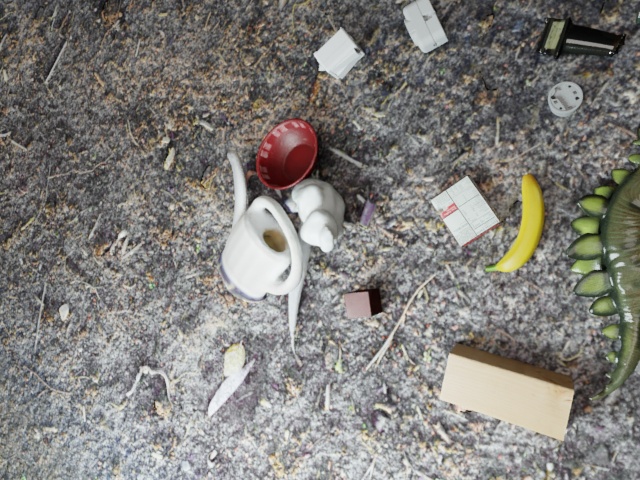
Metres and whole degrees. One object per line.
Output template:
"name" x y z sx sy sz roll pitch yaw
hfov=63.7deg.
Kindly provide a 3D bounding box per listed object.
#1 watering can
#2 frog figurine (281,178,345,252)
"watering can" -0.150 -0.014 1.119 0.220 0.104 0.353 -53 56 32
"frog figurine" 0.003 -0.052 1.033 0.123 0.161 0.135 -30 113 -9
